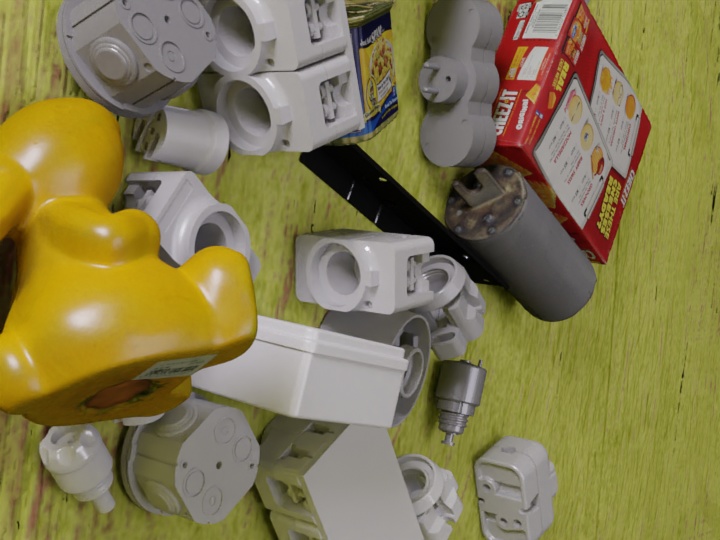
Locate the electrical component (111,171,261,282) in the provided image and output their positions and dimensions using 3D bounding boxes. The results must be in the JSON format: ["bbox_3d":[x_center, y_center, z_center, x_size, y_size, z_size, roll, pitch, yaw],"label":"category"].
[{"bbox_3d":[-0.105,-0.014,0.655,0.089,0.056,0.050,56,49,-40],"label":"electrical component"}]

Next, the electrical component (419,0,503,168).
[{"bbox_3d":[0.072,-0.152,0.866,0.074,0.052,0.138,-5,100,-52],"label":"electrical component"}]

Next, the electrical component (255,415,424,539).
[{"bbox_3d":[-0.017,0.172,0.796,0.089,0.062,0.150,-44,128,-39],"label":"electrical component"}]

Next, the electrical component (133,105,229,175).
[{"bbox_3d":[-0.110,-0.081,0.656,0.046,0.040,0.040,7,90,-47],"label":"electrical component"}]

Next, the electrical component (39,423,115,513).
[{"bbox_3d":[-0.160,0.117,0.627,0.035,0.035,0.061,-48,133,-36],"label":"electrical component"}]

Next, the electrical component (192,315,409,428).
[{"bbox_3d":[-0.043,0.064,0.708,0.109,0.109,0.056,17,85,-52],"label":"electrical component"}]

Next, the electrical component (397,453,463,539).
[{"bbox_3d":[0.047,0.188,0.885,0.078,0.058,0.057,-56,138,-30],"label":"electrical component"}]

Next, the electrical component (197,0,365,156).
[{"bbox_3d":[-0.061,-0.152,0.665,0.062,0.089,0.150,-32,120,-45],"label":"electrical component"}]

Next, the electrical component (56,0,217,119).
[{"bbox_3d":[-0.124,-0.130,0.604,0.080,0.051,0.080,28,52,-43],"label":"electrical component"}]

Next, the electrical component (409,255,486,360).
[{"bbox_3d":[0.067,0.025,0.882,0.057,0.058,0.078,57,30,-35],"label":"electrical component"}]

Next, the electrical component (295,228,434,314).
[{"bbox_3d":[0.000,0.000,0.768,0.056,0.089,0.050,-11,104,-51],"label":"electrical component"}]

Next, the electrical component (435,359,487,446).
[{"bbox_3d":[0.085,0.113,0.935,0.040,0.040,0.078,22,78,-51],"label":"electrical component"}]

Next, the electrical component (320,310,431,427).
[{"bbox_3d":[0.012,0.072,0.836,0.099,0.064,0.099,-40,137,-51],"label":"electrical component"}]

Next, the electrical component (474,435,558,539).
[{"bbox_3d":[0.150,0.209,1.023,0.059,0.054,0.095,-30,119,-46],"label":"electrical component"}]

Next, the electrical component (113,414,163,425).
[{"bbox_3d":[-0.136,0.065,0.646,0.040,0.040,0.046,-22,118,-48],"label":"electrical component"}]

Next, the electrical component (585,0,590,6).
[{"bbox_3d":[0.186,-0.255,0.996,0.055,0.055,0.047,45,65,-46],"label":"electrical component"}]

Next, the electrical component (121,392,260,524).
[{"bbox_3d":[-0.107,0.118,0.681,0.080,0.051,0.080,-12,105,-51],"label":"electrical component"}]
